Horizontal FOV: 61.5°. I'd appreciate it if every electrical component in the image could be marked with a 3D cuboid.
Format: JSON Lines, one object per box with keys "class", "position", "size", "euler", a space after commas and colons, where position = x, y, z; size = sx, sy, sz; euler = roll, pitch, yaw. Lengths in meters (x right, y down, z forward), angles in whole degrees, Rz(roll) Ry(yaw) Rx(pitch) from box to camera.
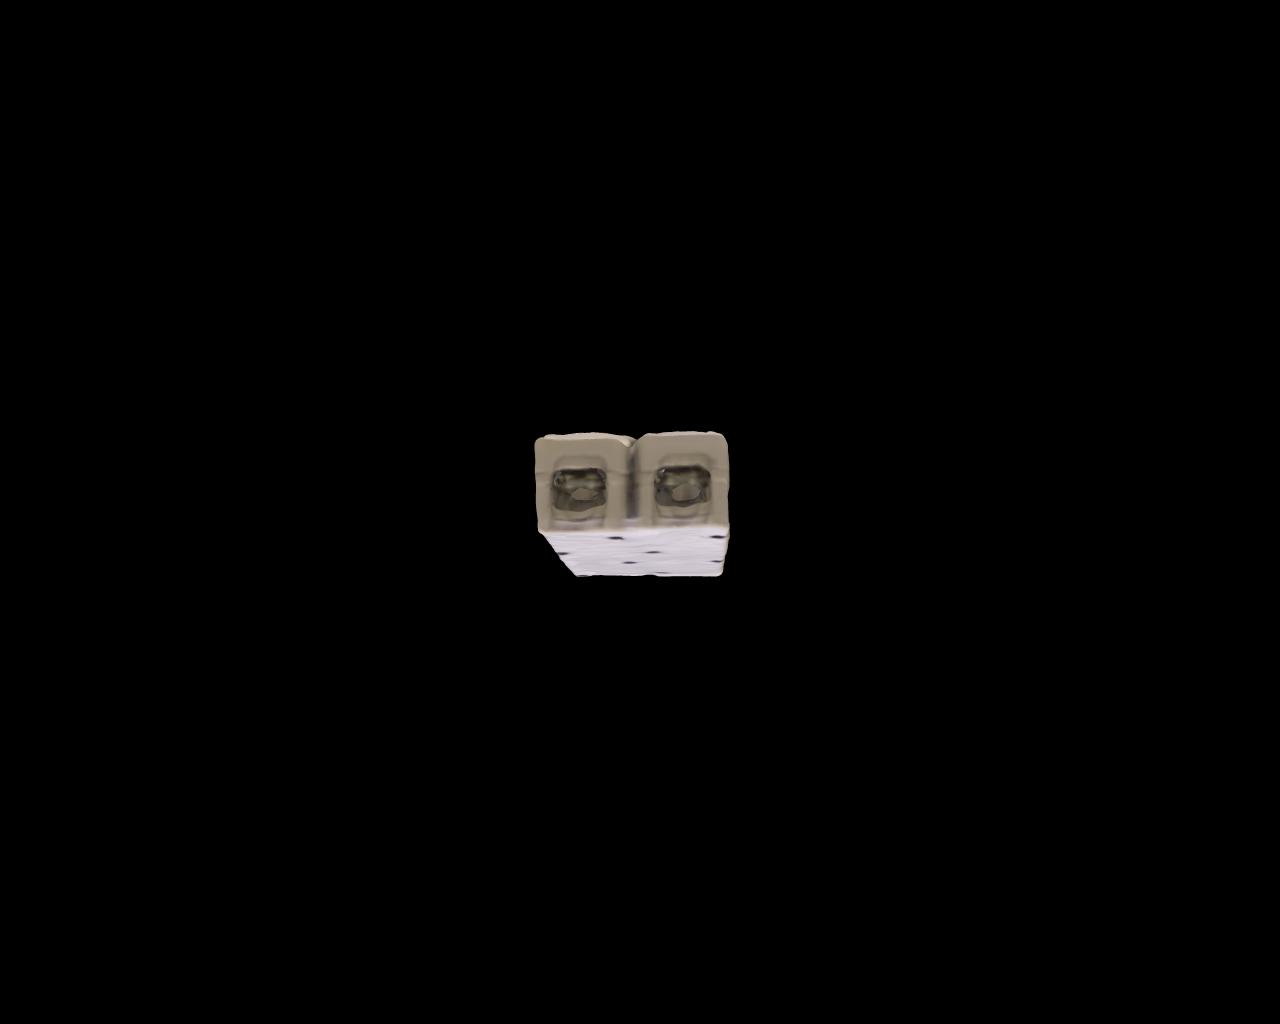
{"class": "electrical component", "position": [0.001, -0.003, 0.650], "size": [0.105, 0.060, 0.186], "euler": [-1, -11, 4]}
